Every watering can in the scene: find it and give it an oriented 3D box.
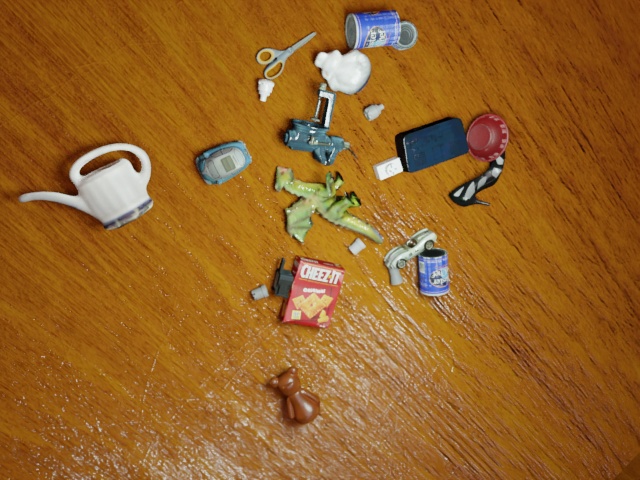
[{"bbox_3d":[-0.621,-0.125,1.434,0.349,0.105,0.221,-30,110,-8],"label":"watering can"}]

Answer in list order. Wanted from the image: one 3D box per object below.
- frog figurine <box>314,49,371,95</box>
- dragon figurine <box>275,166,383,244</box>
[{"bbox_3d":[0.069,-0.514,1.539,0.158,0.126,0.135,28,122,-31],"label":"frog figurine"},{"bbox_3d":[0.005,-0.083,1.649,0.241,0.124,0.406,-32,109,12],"label":"dragon figurine"}]
